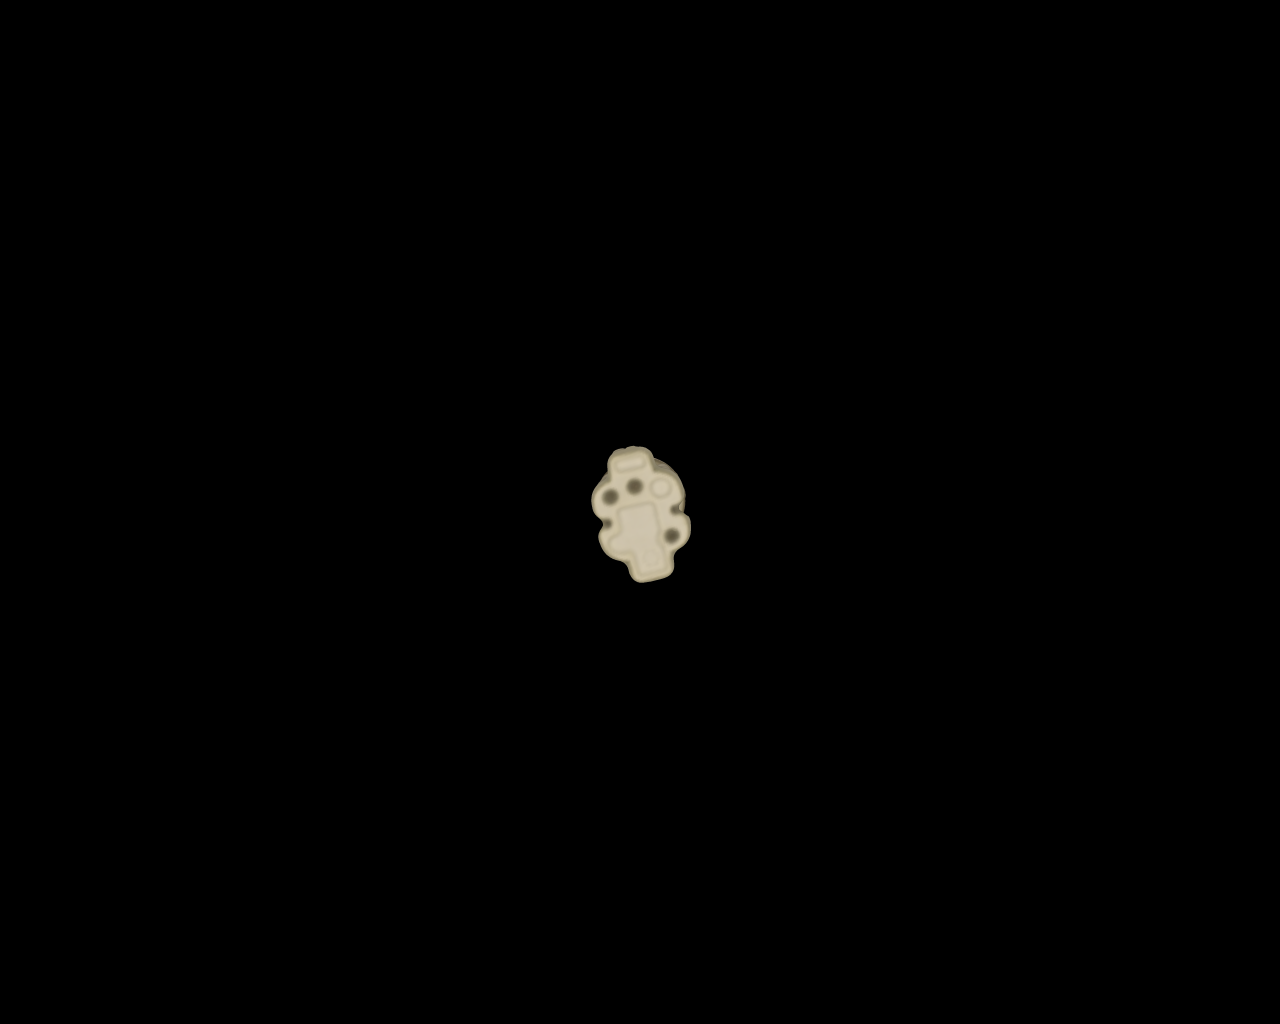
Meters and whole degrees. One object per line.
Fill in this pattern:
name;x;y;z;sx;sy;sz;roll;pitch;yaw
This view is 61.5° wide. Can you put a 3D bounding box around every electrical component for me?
electrical component;0.001;-0.003;0.650;0.058;0.078;0.057;-11;11;2
